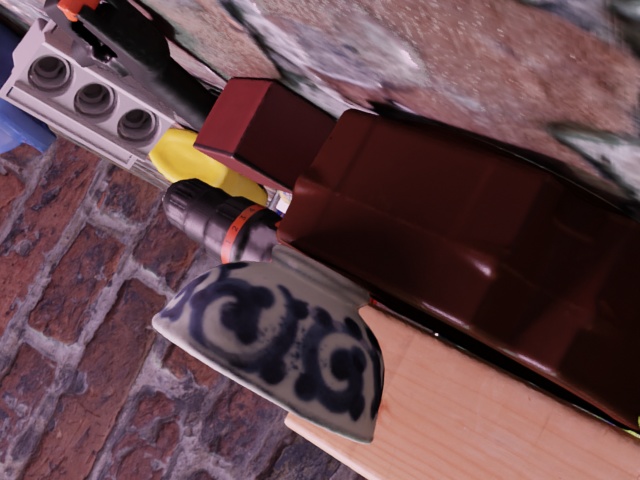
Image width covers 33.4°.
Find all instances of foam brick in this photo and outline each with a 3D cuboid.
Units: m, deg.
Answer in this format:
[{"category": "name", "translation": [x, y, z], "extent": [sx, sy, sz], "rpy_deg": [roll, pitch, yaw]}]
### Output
[{"category": "foam brick", "translation": [-0.034, -0.064, 0.655], "extent": [0.053, 0.051, 0.078], "rpy_deg": [29, 177, -26]}]

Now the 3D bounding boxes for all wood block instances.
[{"category": "wood block", "translation": [0.094, 0.119, 0.598], "extent": [0.206, 0.091, 0.090], "rpy_deg": [26, 175, 39]}]

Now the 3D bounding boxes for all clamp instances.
[{"category": "clamp", "translation": [-0.130, -0.123, 0.659], "extent": [0.120, 0.039, 0.171], "rpy_deg": [22, 169, 18]}]

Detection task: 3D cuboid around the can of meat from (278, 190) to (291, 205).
[{"category": "can of meat", "translation": [0.033, -0.023, 0.702], "extent": [0.084, 0.057, 0.102], "rpy_deg": [28, 177, 39]}]

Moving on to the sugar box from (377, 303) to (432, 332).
[{"category": "sugar box", "translation": [0.058, 0.074, 0.918], "extent": [0.093, 0.048, 0.176], "rpy_deg": [61, -165, -1]}]

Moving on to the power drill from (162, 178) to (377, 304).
[{"category": "power drill", "translation": [-0.005, 0.001, 0.815], "extent": [0.185, 0.057, 0.187], "rpy_deg": [31, -159, 25]}]

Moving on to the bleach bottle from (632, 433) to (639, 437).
[{"category": "bleach bottle", "translation": [0.310, 0.170, 0.964], "extent": [0.067, 0.103, 0.251], "rpy_deg": [-22, -123, -41]}]

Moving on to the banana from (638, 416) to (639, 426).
[{"category": "banana", "translation": [0.229, 0.076, 0.545], "extent": [0.070, 0.037, 0.197], "rpy_deg": [-30, 154, 34]}]

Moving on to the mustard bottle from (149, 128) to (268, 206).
[{"category": "mustard bottle", "translation": [-0.108, -0.062, 1.177], "extent": [0.096, 0.058, 0.191], "rpy_deg": [28, 176, 22]}]

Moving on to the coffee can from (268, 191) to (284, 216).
[{"category": "coffee can", "translation": [-0.004, 0.017, 1.160], "extent": [0.140, 0.103, 0.103], "rpy_deg": [29, 177, -6]}]

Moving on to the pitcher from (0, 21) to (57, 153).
[{"category": "pitcher", "translation": [-0.346, -0.167, 0.991], "extent": [0.149, 0.145, 0.242], "rpy_deg": [-5, 168, 6]}]

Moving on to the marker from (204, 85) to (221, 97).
[{"category": "marker", "translation": [-0.064, -0.091, 0.748], "extent": [0.121, 0.020, 0.020], "rpy_deg": [26, 176, 23]}]
